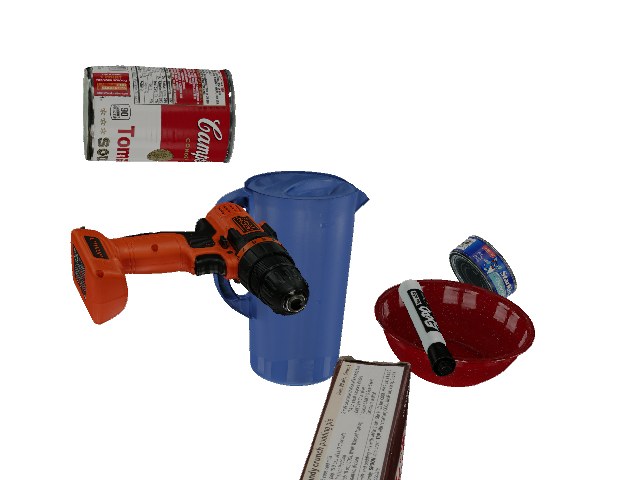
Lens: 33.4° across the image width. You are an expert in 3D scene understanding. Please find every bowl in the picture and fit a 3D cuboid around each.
[{"bbox_3d":[0.132,0.100,1.078,0.162,0.055,0.162,5,26,-3],"label":"bowl"}]

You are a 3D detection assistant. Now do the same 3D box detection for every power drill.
[{"bbox_3d":[-0.120,0.026,0.961,0.187,0.057,0.185,-7,26,-24],"label":"power drill"}]

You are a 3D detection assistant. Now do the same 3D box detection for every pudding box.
[{"bbox_3d":[0.014,0.115,0.464,0.039,0.090,0.113,7,24,6],"label":"pudding box"}]

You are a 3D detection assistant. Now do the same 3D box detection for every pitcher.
[{"bbox_3d":[-0.037,0.044,1.264,0.149,0.243,0.144,11,18,23],"label":"pitcher"}]

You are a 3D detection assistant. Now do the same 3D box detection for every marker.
[{"bbox_3d":[0.084,0.069,0.850,0.020,0.020,0.121,0,28,-10],"label":"marker"}]

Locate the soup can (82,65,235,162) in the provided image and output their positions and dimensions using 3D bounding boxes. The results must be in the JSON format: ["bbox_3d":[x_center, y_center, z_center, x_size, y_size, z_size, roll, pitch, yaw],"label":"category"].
[{"bbox_3d":[-0.117,-0.090,0.763,0.102,0.068,0.069,-1,0,-15],"label":"soup can"}]

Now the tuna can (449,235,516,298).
[{"bbox_3d":[0.194,0.038,1.285,0.033,0.086,0.086,-36,10,-15],"label":"tuna can"}]
